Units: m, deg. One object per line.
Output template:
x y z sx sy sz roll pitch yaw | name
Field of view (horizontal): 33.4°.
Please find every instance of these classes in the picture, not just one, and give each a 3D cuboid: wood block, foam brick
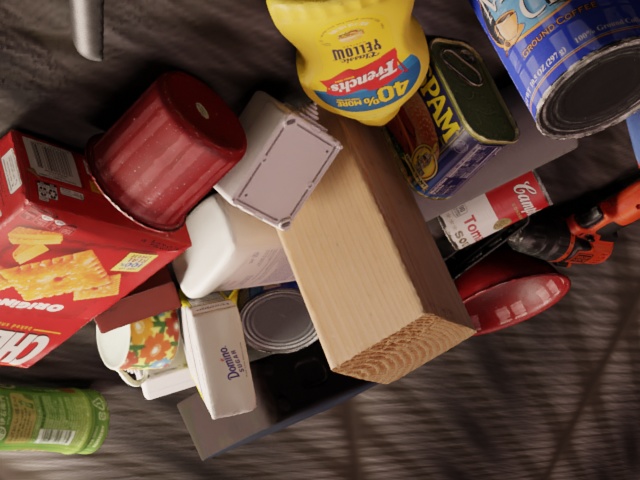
0.030 0.000 0.849 0.091 0.206 0.090 -34 150 22 | wood block
-0.169 0.039 0.944 0.078 0.051 0.053 -18 152 -8 | foam brick

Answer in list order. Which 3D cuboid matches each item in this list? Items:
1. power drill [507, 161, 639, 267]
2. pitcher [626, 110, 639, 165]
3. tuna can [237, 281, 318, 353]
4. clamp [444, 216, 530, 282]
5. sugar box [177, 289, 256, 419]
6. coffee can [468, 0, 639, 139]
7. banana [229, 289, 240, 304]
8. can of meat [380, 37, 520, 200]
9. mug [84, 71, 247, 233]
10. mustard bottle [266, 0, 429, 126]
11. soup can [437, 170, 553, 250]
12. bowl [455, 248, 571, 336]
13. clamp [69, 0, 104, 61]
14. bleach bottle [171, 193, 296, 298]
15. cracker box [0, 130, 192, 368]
0.310 -0.038 1.157 0.184 0.057 0.188 5 146 -47 | power drill
0.334 -0.129 0.923 0.145 0.149 0.242 -40 155 3 | pitcher
-0.038 0.068 1.027 0.086 0.034 0.086 -4 131 -4 | tuna can
0.118 0.046 1.136 0.164 0.036 0.210 -32 173 -34 | clamp
-0.096 0.095 0.964 0.048 0.093 0.176 -12 -173 -13 | sugar box
0.168 -0.156 0.742 0.102 0.140 0.103 -17 152 -10 | coffee can
-0.065 0.067 1.087 0.069 0.037 0.198 4 143 -37 | banana
0.098 -0.094 0.848 0.057 0.102 0.084 -1 148 -38 | can of meat
-0.103 -0.069 0.772 0.082 0.093 0.117 -41 178 24 | mug
0.028 -0.136 0.763 0.096 0.058 0.191 -14 154 7 | mustard bottle
0.162 -0.042 1.026 0.102 0.068 0.068 -27 153 11 | soup can
0.205 0.055 1.236 0.162 0.055 0.162 -14 156 -7 | bowl
-0.132 -0.167 0.614 0.120 0.039 0.171 -37 146 14 | clamp
-0.006 0.001 0.986 0.250 0.068 0.103 -2 150 -40 | bleach bottle
-0.234 0.019 0.837 0.214 0.072 0.163 -36 150 25 | cracker box
